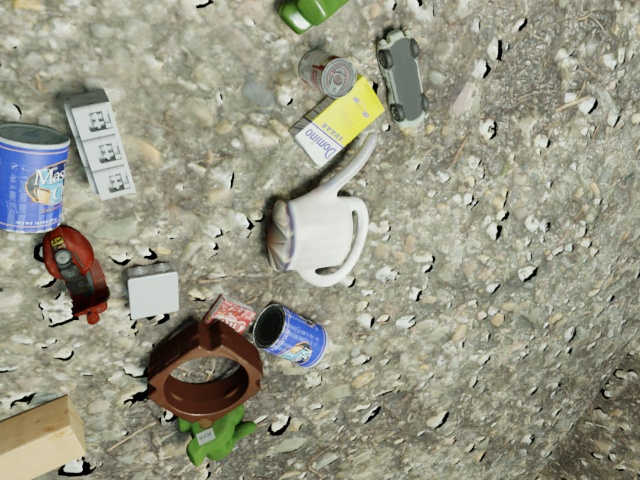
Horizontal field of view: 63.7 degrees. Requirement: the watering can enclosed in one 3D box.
[{"bbox_3d":[0.003,-0.053,1.046,0.225,0.105,0.341,-5,117,-27],"label":"watering can"}]
